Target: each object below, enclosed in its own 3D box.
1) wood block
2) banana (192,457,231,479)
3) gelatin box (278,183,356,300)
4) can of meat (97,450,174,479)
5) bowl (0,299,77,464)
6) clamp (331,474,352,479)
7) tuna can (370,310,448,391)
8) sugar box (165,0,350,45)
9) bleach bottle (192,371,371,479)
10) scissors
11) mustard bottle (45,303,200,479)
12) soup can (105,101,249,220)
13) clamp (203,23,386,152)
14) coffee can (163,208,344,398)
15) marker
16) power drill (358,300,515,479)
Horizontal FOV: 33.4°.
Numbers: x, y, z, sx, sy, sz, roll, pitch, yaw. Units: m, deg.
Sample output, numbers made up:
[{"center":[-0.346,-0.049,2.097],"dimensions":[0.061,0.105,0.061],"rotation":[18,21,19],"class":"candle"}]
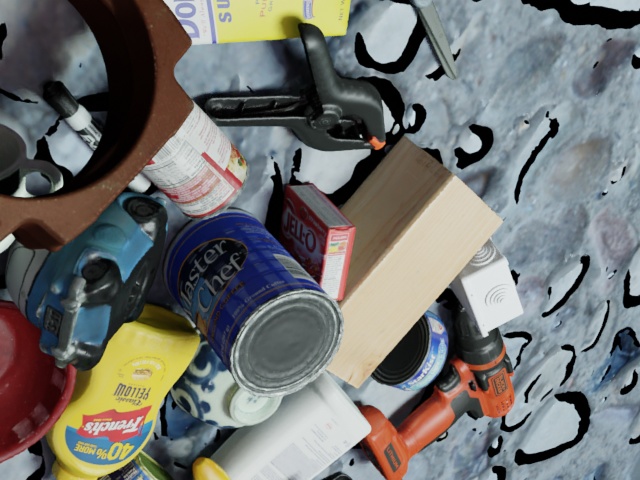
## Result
[{"center":[0.055,0.020,0.983],"dimensions":[0.206,0.090,0.090],"rotation":[-50,132,5],"class":"wood block"},{"center":[-0.104,0.290,1.016],"dimensions":[0.069,0.037,0.198],"rotation":[3,116,-26],"class":"banana"},{"center":[-0.006,0.001,0.930],"dimensions":[0.030,0.089,0.073],"rotation":[-6,121,-28],"class":"gelatin box"},{"center":[-0.179,0.246,0.994],"dimensions":[0.084,0.057,0.102],"rotation":[-42,142,-7],"class":"can of meat"},{"center":[-0.278,0.104,0.844],"dimensions":[0.161,0.055,0.162],"rotation":[-16,126,-24],"class":"bowl"},{"center":[-0.058,0.307,1.094],"dimensions":[0.210,0.036,0.164],"rotation":[-35,166,-2],"class":"clamp"},{"center":[0.085,0.106,1.060],"dimensions":[0.033,0.086,0.086],"rotation":[23,104,-42],"class":"tuna can"},{"center":[-0.060,-0.197,0.798],"dimensions":[0.175,0.048,0.093],"rotation":[-11,125,-28],"class":"sugar box"},{"center":[-0.073,0.232,1.057],"dimensions":[0.251,0.068,0.102],"rotation":[-39,131,-2],"class":"bleach bottle"},{"center":[0.066,-0.206,0.893],"dimensions":[0.096,0.016,0.202],"rotation":[-24,129,-16],"class":"scissors"},{"center":[-0.186,0.146,0.930],"dimensions":[0.096,0.058,0.192],"rotation":[16,110,-39],"class":"mustard bottle"},{"center":[-0.111,-0.071,0.831],"dimensions":[0.068,0.069,0.102],"rotation":[-44,132,-1],"class":"soup can"},{"center":[0.003,-0.117,0.872],"dimensions":[0.171,0.039,0.120],"rotation":[9,148,-42],"class":"clamp"},{"center":[-0.058,0.050,0.893],"dimensions":[0.102,0.140,0.103],"rotation":[-17,126,-24],"class":"coffee can"},{"center":[-0.171,-0.078,0.820],"dimensions":[0.020,0.020,0.121],"rotation":[-42,132,-3],"class":"marker"},{"center":[0.122,0.164,1.139],"dimensions":[0.187,0.057,0.184],"rotation":[-33,131,-11],"class":"power drill"}]
